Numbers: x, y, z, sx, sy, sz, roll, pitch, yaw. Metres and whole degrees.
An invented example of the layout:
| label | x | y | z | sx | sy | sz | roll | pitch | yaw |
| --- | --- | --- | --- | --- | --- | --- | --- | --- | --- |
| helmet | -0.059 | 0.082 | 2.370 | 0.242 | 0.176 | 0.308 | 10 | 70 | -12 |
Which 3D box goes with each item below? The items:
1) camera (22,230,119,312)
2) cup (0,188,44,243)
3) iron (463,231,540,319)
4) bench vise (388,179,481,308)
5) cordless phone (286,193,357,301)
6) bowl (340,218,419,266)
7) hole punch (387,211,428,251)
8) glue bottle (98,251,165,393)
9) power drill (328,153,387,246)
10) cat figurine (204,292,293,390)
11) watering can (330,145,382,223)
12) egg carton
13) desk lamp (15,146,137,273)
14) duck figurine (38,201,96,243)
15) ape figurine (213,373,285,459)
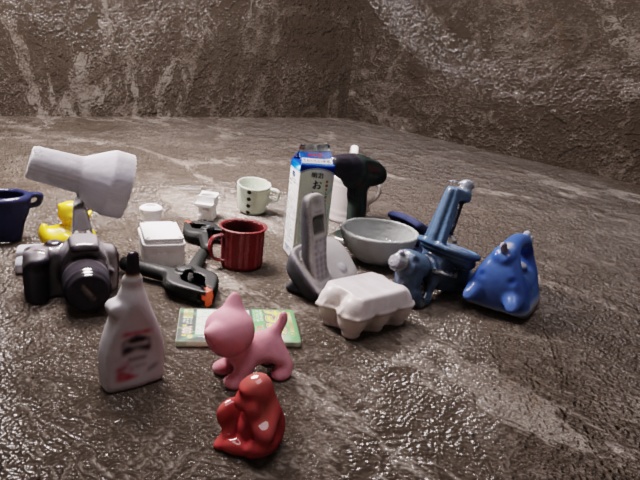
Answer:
| label | x | y | z | sx | sy | sz | roll | pitch | yaw |
| --- | --- | --- | --- | --- | --- | --- | --- | --- | --- |
| camera | -0.382 | 0.049 | 0.888 | 0.143 | 0.101 | 0.136 | -3 | 21 | -26 |
| cup | -0.597 | -0.047 | 1.115 | 0.091 | 0.095 | 0.118 | 20 | 23 | 35 |
| iron | 0.360 | 0.047 | 1.066 | 0.118 | 0.141 | 0.259 | 17 | 21 | 29 |
| bench vise | 0.218 | 0.006 | 1.019 | 0.121 | 0.220 | 0.208 | 17 | 22 | 31 |
| cordless phone | 0.009 | 0.004 | 1.014 | 0.093 | 0.185 | 0.148 | 16 | 21 | 27 |
| bowl | 0.122 | 0.011 | 1.204 | 0.167 | 0.075 | 0.167 | 6 | 18 | -2 |
| hole punch | 0.210 | -0.020 | 1.297 | 0.101 | 0.091 | 0.108 | -9 | 24 | -38 |
| glue bottle | -0.225 | 0.095 | 0.685 | 0.078 | 0.173 | 0.037 | -11 | 25 | -41 |
| power drill | 0.074 | -0.098 | 1.299 | 0.075 | 0.208 | 0.230 | 17 | 21 | 29 |
| cat figurine | -0.095 | 0.123 | 0.731 | 0.128 | 0.118 | 0.067 | -6 | 22 | -32 |
| watering can | 0.068 | -0.146 | 1.464 | 0.173 | 0.194 | 0.100 | -1 | 20 | -19 |
| egg carton | 0.073 | 0.102 | 0.922 | 0.151 | 0.069 | 0.107 | -9 | 24 | -39 |
| desk lamp | -0.430 | -0.058 | 1.013 | 0.204 | 0.213 | 0.117 | -3 | 21 | -25 |
| duck figurine | -0.495 | -0.034 | 1.122 | 0.105 | 0.086 | 0.077 | -6 | 22 | -32 |
| ape figurine | -0.070 | 0.182 | 0.605 | 0.076 | 0.092 | 0.077 | -4 | 21 | -28 |
